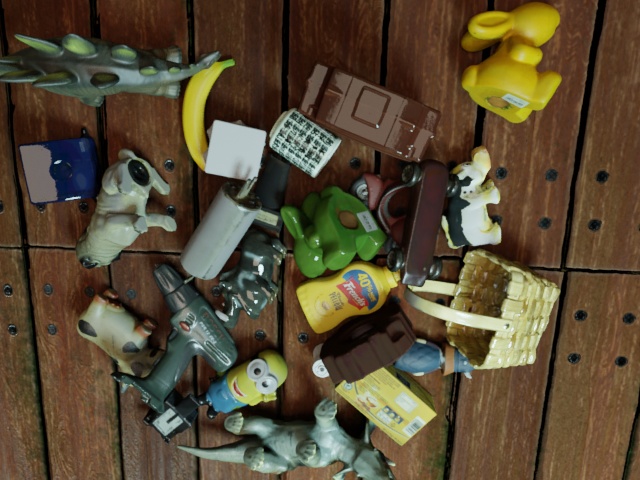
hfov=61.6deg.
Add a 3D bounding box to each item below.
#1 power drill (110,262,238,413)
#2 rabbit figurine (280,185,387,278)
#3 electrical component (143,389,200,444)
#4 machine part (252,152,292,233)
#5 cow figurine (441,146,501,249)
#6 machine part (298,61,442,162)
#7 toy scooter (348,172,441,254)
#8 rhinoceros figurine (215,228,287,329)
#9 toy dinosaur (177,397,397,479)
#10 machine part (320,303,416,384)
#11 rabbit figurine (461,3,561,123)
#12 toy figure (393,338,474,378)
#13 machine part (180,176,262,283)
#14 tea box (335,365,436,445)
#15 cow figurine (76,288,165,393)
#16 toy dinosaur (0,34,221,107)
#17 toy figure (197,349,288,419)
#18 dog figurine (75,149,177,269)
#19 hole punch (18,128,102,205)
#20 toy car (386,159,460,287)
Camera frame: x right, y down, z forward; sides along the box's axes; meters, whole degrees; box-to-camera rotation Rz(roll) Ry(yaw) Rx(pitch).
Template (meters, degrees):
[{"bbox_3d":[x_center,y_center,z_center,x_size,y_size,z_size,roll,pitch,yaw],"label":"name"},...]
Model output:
[{"bbox_3d":[-0.274,0.184,0.964,0.232,0.207,0.086,48,146,-15],"label":"power drill"},{"bbox_3d":[-0.002,-0.003,0.909,0.159,0.121,0.170,55,137,9],"label":"rabbit figurine"},{"bbox_3d":[-0.281,0.335,1.055,0.075,0.048,0.119,44,103,-6],"label":"electrical component"},{"bbox_3d":[-0.086,-0.084,0.944,0.084,0.039,0.138,17,106,9],"label":"machine part"},{"bbox_3d":[0.250,-0.070,0.904,0.098,0.068,0.167,-7,102,13],"label":"cow figurine"},{"bbox_3d":[0.073,-0.192,0.818,0.201,0.201,0.087,22,106,-1],"label":"machine part"},{"bbox_3d":[0.146,-0.052,0.913,0.135,0.075,0.183,-32,94,10],"label":"toy scooter"},{"bbox_3d":[-0.128,0.075,0.967,0.112,0.073,0.190,20,104,-1],"label":"rhinoceros figurine"},{"bbox_3d":[-0.047,0.388,1.009,0.405,0.131,0.192,-7,141,22],"label":"toy dinosaur"},{"bbox_3d":[0.080,0.174,0.925,0.179,0.179,0.056,-30,96,11],"label":"machine part"},{"bbox_3d":[0.299,-0.291,0.837,0.162,0.122,0.173,27,90,8],"label":"rabbit figurine"},{"bbox_3d":[0.211,0.213,0.978,0.155,0.058,0.064,4,120,0],"label":"toy figure"},{"bbox_3d":[-0.173,-0.014,0.929,0.079,0.079,0.243,34,116,-4],"label":"machine part"},{"bbox_3d":[0.120,0.283,0.997,0.169,0.068,0.098,43,103,-5],"label":"tea box"},{"bbox_3d":[-0.369,0.197,1.013,0.195,0.085,0.127,40,98,-7],"label":"cow figurine"},{"bbox_3d":[-0.387,-0.271,0.842,0.472,0.198,0.105,-2,99,9],"label":"toy dinosaur"},{"bbox_3d":[-0.145,0.267,1.012,0.180,0.089,0.082,-33,113,20],"label":"toy figure"},{"bbox_3d":[-0.372,-0.051,0.951,0.191,0.121,0.172,-19,74,24],"label":"dog figurine"},{"bbox_3d":[-0.453,-0.122,0.943,0.116,0.092,0.142,-7,99,3],"label":"hole punch"},{"bbox_3d":[0.160,-0.027,0.853,0.089,0.053,0.202,10,92,-23],"label":"toy car"}]
